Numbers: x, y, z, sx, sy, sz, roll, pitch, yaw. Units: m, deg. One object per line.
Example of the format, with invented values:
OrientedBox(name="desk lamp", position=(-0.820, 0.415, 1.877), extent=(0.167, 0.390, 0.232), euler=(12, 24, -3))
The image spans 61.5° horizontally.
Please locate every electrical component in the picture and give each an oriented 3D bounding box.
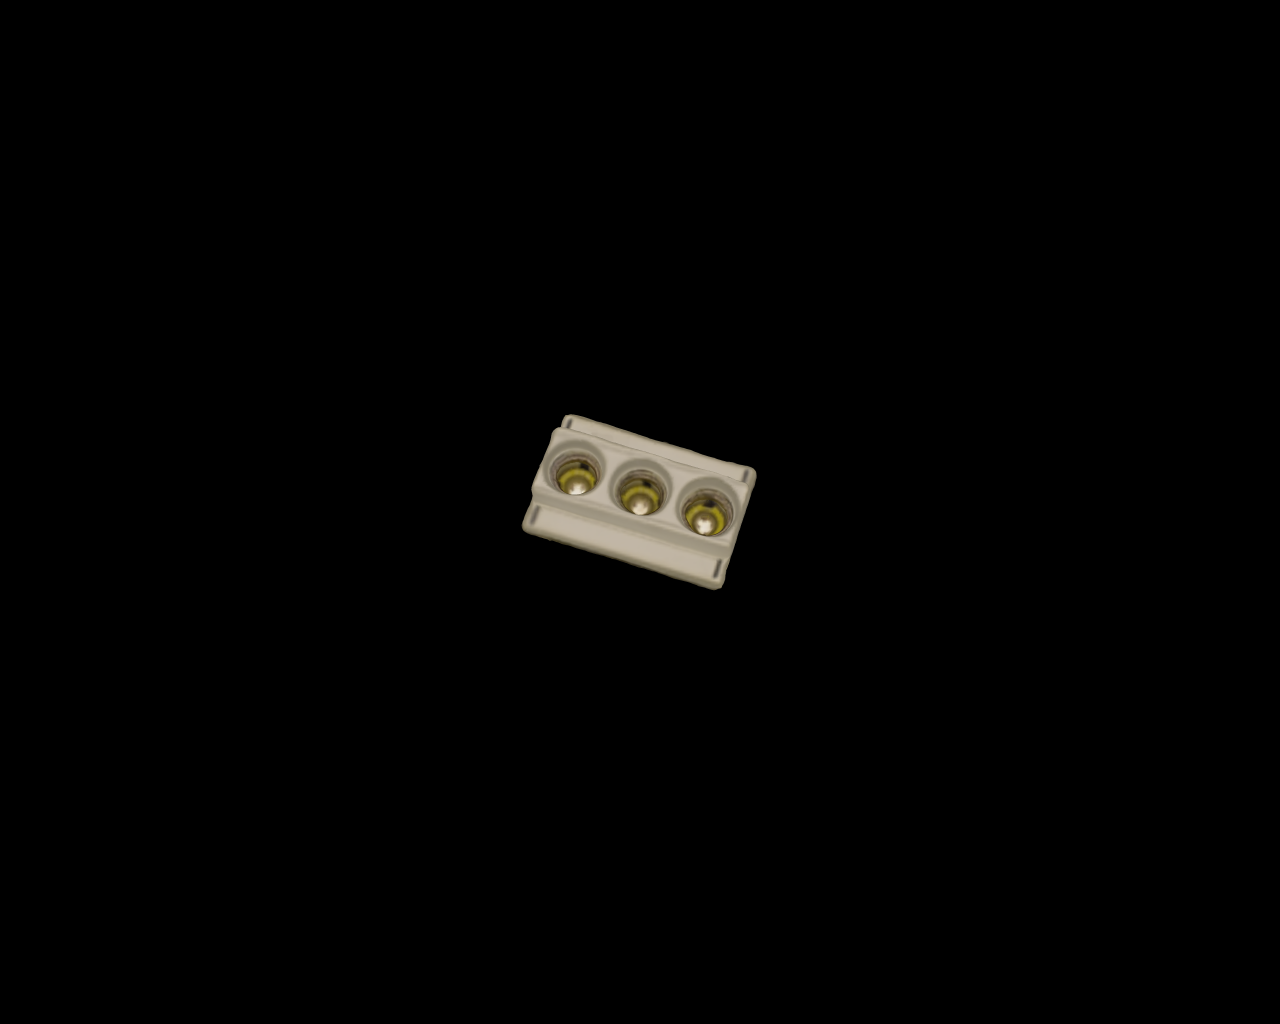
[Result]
OrientedBox(name="electrical component", position=(0.001, -0.003, 0.650), extent=(0.121, 0.079, 0.063), euler=(17, -22, 7))
